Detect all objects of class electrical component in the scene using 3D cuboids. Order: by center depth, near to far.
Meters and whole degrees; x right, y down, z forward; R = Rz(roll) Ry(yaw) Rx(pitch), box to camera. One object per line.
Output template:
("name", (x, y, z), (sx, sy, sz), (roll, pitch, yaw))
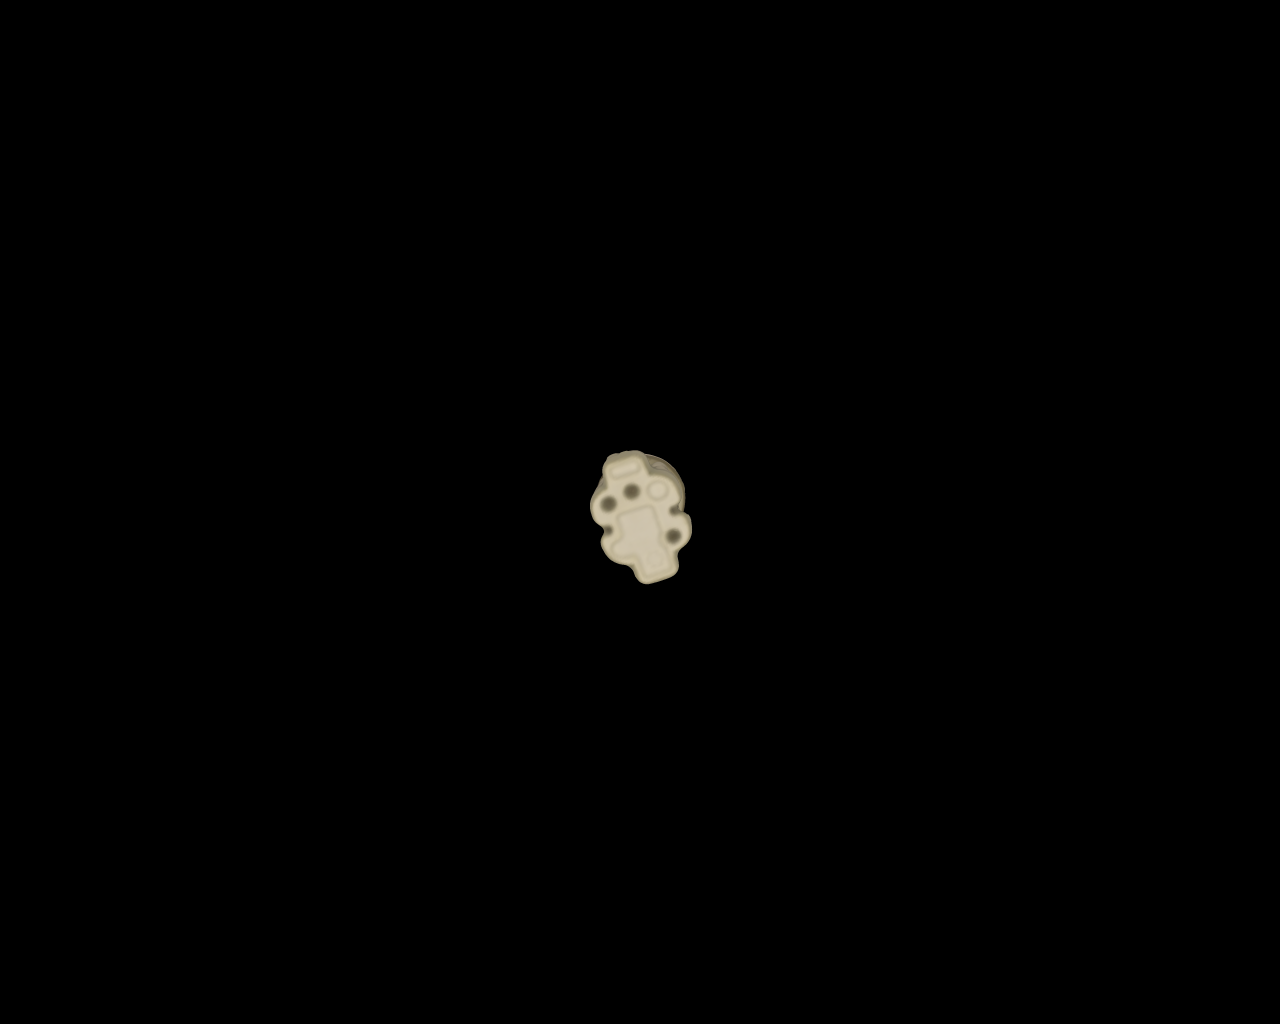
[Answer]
("electrical component", (0.001, -0.003, 0.650), (0.058, 0.078, 0.057), (-17, 16, 5))
